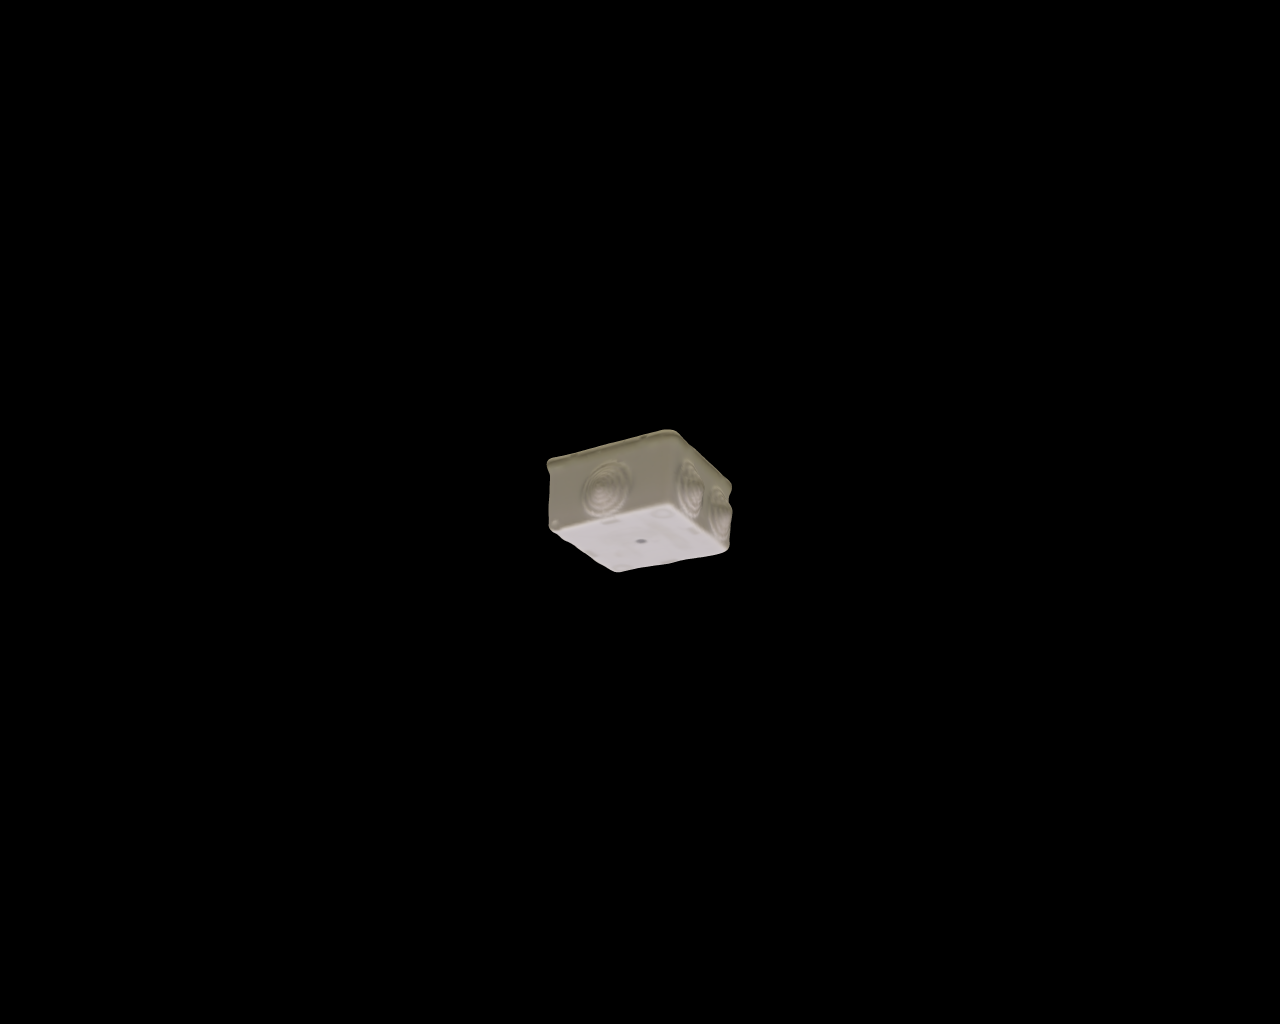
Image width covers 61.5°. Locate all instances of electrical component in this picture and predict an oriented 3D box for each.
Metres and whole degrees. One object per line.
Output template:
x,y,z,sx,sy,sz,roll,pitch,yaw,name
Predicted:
0.001,-0.003,0.650,0.099,0.048,0.099,-12,-27,25,electrical component
